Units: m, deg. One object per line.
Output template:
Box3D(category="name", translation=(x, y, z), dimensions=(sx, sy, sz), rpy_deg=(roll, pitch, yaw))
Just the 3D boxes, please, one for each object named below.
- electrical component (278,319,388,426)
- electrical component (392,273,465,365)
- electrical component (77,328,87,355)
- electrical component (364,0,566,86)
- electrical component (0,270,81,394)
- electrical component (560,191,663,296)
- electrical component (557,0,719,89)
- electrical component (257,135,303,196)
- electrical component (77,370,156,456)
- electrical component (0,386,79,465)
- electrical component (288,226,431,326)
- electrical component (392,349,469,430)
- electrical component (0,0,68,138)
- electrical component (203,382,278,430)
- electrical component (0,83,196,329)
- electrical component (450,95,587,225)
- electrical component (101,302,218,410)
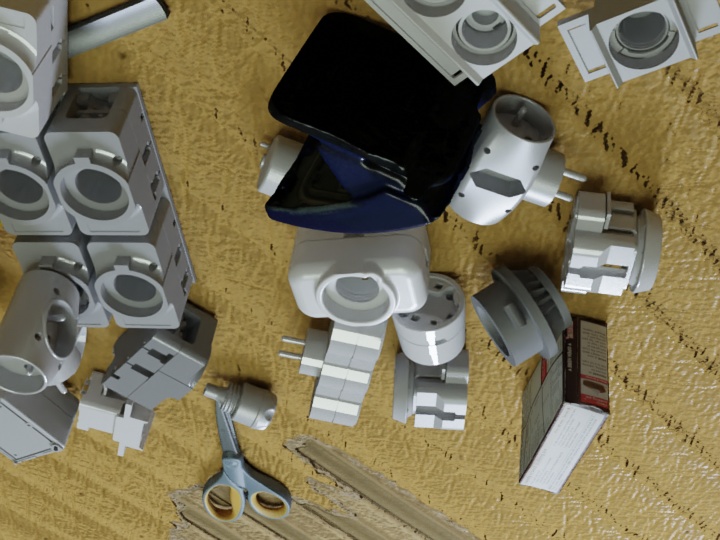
Box3D(category="electrical component", translation=(-0.027, 0.066, 0.843), dimensions=(0.074, 0.052, 0.138), rpy_deg=(12, 137, -4))
Box3D(category="electrical component", translation=(0.052, 0.038, 0.801), dimensions=(0.055, 0.055, 0.047), rpy_deg=(-1, 139, 10))
Box3D(category="electrical component", translation=(-0.256, 0.058, 0.875), dimensions=(0.055, 0.045, 0.045), rpy_deg=(12, 136, -3))
Box3D(category="electrical component", translation=(0.042, -0.167, 0.580), dimensions=(0.079, 0.063, 0.121), rpy_deg=(-31, 124, 34))
Box3D(category="electrical component", translation=(-0.220, 0.054, 0.752), dimensions=(0.044, 0.077, 0.079), rpy_deg=(-5, 136, 15))
Box3D(category="electrical component", translation=(0.170, -0.015, 0.725), dimensions=(0.057, 0.058, 0.078), rpy_deg=(7, 137, 5))
Box3D(category="electrical component", translation=(0.154, -0.141, 0.590), dimensions=(0.081, 0.063, 0.042), rpy_deg=(-17, 132, 25))
Box3D(category="electrical component", translation=(-0.033, -0.061, 0.720), dimensions=(0.078, 0.040, 0.040), rpy_deg=(20, 135, -12))
Box3D(category="electrical component", translation=(-0.211, 0.120, 0.936), dimensions=(0.064, 0.042, 0.081), rpy_deg=(17, 135, -3))
Box3D(category="electrical component", translation=(-0.292, 0.121, 0.934), dimensions=(0.062, 0.061, 0.096), rpy_deg=(-20, 130, 26))
Box3D(category="electrical component", translation=(0.000, 0.000, 0.765), dimensions=(0.095, 0.059, 0.053), rpy_deg=(-4, 135, 12))
Box3D(category="electrical component", translation=(0.055, 0.094, 0.857), dimensions=(0.057, 0.058, 0.078), rpy_deg=(3, 137, 2))
Box3D(category="electrical component", translation=(-0.259, -0.143, 0.645), dimensions=(0.150, 0.061, 0.089), rpy_deg=(14, 134, -2))
Box3D(category="electrical component", translation=(-0.103, 0.112, 0.916), dimensions=(0.061, 0.035, 0.035), rpy_deg=(22, 135, -11))
Box3D(category="electrical component", translation=(-0.191, -0.036, 0.755), dimensions=(0.105, 0.060, 0.186), rpy_deg=(0, 136, 8))
Box3D(category="electrical component", translation=(0.106, -0.064, 0.693), dimensions=(0.079, 0.043, 0.077), rpy_deg=(18, 136, -10))
Box3D(category="electrical component", translation=(-0.158, 0.068, 0.866), dimensions=(0.056, 0.050, 0.089), rpy_deg=(32, 132, -23))
